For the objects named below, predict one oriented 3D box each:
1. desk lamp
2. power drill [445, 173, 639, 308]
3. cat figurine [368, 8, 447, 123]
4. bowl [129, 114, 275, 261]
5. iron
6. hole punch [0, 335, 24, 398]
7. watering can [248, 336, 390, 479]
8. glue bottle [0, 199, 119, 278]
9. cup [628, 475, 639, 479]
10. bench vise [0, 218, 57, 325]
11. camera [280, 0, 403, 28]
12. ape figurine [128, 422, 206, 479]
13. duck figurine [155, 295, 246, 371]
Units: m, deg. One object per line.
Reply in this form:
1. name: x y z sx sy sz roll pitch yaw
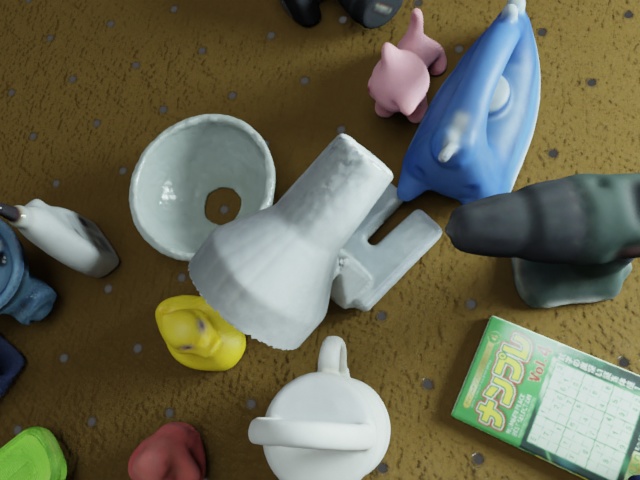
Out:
1. desk lamp: 0.005 0.002 0.526 0.203 0.214 0.117 -45 70 -3
2. power drill: 0.221 0.002 0.483 0.229 0.209 0.075 -9 73 9
3. cat figurine: 0.090 -0.183 0.611 0.067 0.118 0.128 15 78 16
4. bowl: -0.121 -0.051 0.642 0.167 0.075 0.167 -3 74 11
5. iron: 0.165 -0.153 0.574 0.118 0.142 0.258 21 80 17
6. hole punch: -0.410 0.148 0.638 0.108 0.091 0.101 30 83 18
7. watering can: 0.004 0.172 0.489 0.101 0.194 0.173 -19 71 7
8. glue bottle: -0.286 -0.010 0.613 0.037 0.173 0.078 -39 70 0
9. cup: 0.306 0.207 0.467 0.117 0.095 0.092 4 76 13
10. bench vise: -0.416 0.011 0.610 0.207 0.220 0.121 19 79 17
11. camera: 0.024 -0.314 0.671 0.143 0.101 0.136 -32 71 2
12. ape figurine: -0.155 0.220 0.563 0.077 0.092 0.076 21 80 17
13. duck figurine: -0.136 0.093 0.598 0.104 0.086 0.077 30 83 18
